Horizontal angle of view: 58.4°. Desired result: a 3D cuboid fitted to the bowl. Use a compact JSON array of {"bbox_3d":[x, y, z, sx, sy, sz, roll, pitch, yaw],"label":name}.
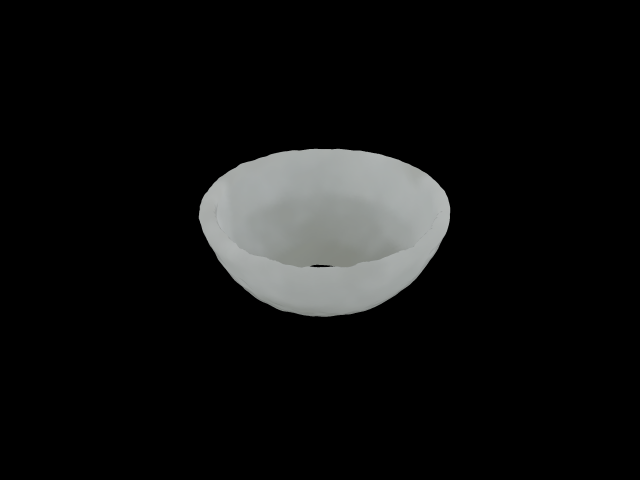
[{"bbox_3d":[0.004,0.001,0.400,0.167,0.075,0.167,0,33,0],"label":"bowl"}]
